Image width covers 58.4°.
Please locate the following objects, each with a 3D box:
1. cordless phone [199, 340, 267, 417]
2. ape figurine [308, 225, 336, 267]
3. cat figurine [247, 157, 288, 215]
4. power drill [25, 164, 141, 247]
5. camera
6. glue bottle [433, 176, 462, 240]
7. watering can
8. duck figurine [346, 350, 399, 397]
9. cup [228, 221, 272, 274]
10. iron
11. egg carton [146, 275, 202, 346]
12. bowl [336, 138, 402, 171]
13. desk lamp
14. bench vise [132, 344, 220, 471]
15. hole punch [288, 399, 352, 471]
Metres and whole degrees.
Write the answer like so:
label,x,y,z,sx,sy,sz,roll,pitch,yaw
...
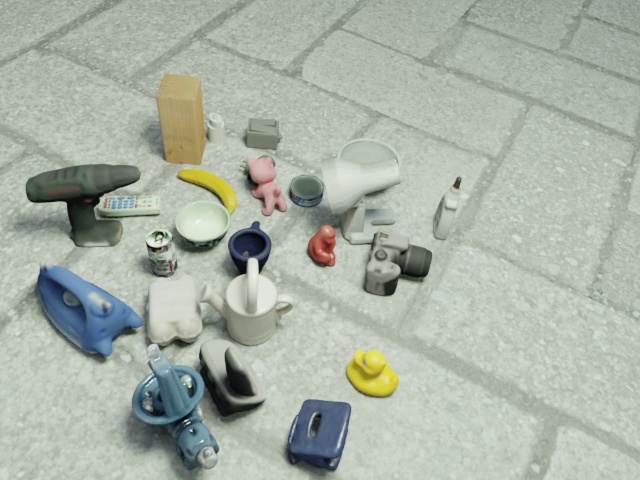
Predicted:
label,x,y,z,sx,sy,sz,roll,pitch,yaw
cordless phone,-0.159,0.219,1.021,0.094,0.185,0.147,-27,58,-26
ape figurine,0.012,0.005,1.280,0.076,0.092,0.078,29,53,16
cat figurine,-0.126,-0.141,1.366,0.067,0.118,0.127,-21,56,-22
power drill,-0.482,-0.078,1.210,0.230,0.208,0.075,-2,51,-8
camera,0.175,0.045,1.261,0.136,0.101,0.143,13,50,4
glue bottle,0.301,-0.082,1.335,0.037,0.173,0.078,9,50,1
watering can,-0.139,0.115,1.103,0.173,0.194,0.100,-16,54,-19
duck figurine,0.105,0.247,1.096,0.104,0.086,0.078,26,52,14
cup,-0.149,0.025,1.240,0.091,0.095,0.118,9,50,0
iron,-0.473,0.105,1.103,0.257,0.141,0.119,30,53,17
egg carton,-0.292,0.139,1.145,0.107,0.069,0.150,-6,52,-12
bowl,0.120,-0.179,1.457,0.167,0.075,0.167,4,50,-4
desk lamp,0.093,-0.096,1.294,0.203,0.213,0.118,-3,51,-10
bench vise,-0.226,0.268,0.949,0.207,0.220,0.122,31,54,18
hole punch,-0.001,0.337,1.004,0.101,0.091,0.109,15,50,5
